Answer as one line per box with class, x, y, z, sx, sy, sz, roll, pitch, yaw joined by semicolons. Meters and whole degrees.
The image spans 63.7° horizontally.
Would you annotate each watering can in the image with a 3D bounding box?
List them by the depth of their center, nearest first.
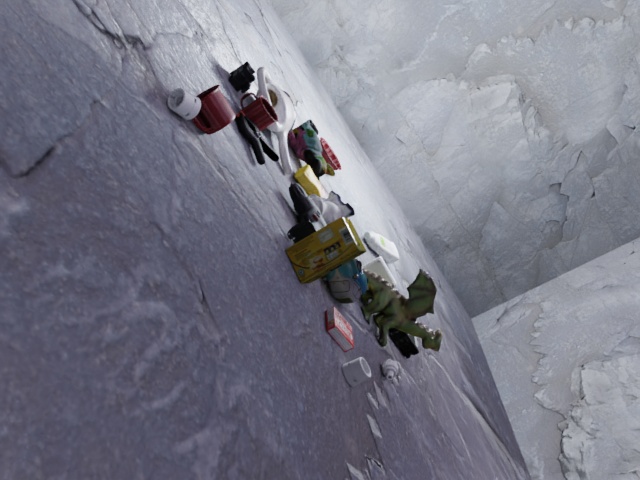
watering can;-0.135;-0.381;1.663;0.226;0.104;0.346;-41;116;-78

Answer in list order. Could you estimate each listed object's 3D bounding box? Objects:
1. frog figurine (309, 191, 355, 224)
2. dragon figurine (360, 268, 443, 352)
frog figurine;0.005;-0.080;1.582;0.161;0.120;0.139;-16;70;-37
dragon figurine;0.237;0.167;1.562;0.411;0.241;0.123;62;20;2
